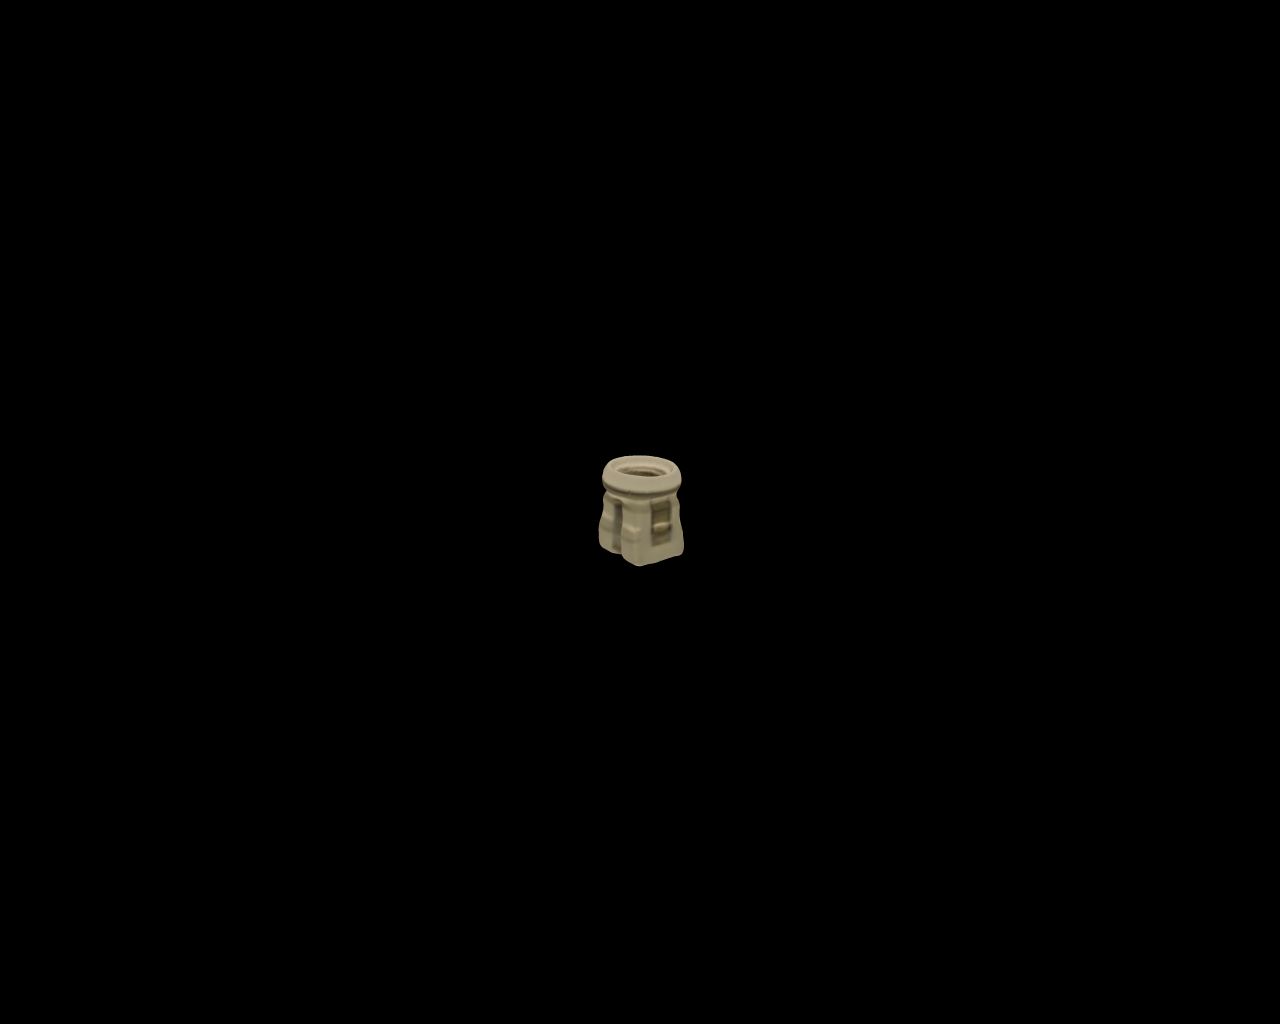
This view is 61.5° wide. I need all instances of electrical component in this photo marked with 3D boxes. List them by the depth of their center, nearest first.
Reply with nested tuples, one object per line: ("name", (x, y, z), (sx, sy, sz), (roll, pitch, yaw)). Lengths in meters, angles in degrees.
("electrical component", (0.001, -0.003, 0.650), (0.048, 0.055, 0.066), (-14, 24, -33))
